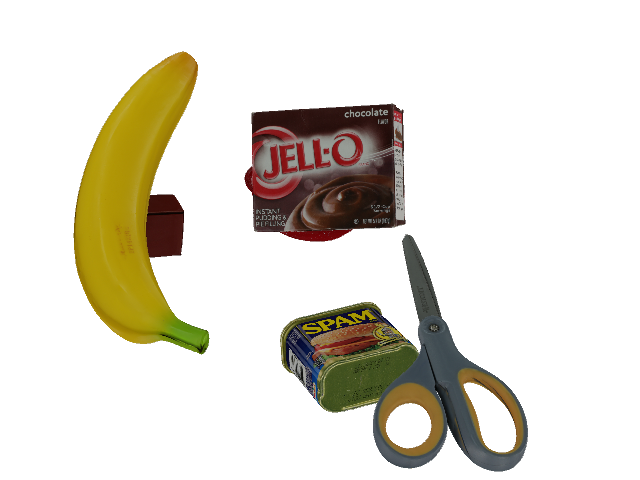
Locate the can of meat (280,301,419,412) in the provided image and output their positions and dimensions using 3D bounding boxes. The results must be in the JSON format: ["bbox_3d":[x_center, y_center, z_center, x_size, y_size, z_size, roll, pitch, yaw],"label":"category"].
[{"bbox_3d":[0.027,0.103,0.943,0.102,0.057,0.084,-12,26,-20],"label":"can of meat"}]

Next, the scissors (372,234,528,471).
[{"bbox_3d":[0.056,0.068,0.660,0.096,0.016,0.202,-16,42,-15],"label":"scissors"}]

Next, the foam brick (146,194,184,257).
[{"bbox_3d":[-0.187,-0.015,1.128,0.078,0.051,0.053,-4,24,-17],"label":"foam brick"}]

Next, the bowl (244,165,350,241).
[{"bbox_3d":[-0.011,-0.043,1.245,0.162,0.055,0.162,6,26,-3],"label":"bowl"}]

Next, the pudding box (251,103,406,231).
[{"bbox_3d":[0.006,-0.052,0.791,0.114,0.090,0.039,-2,0,16],"label":"pudding box"}]

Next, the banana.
[{"bbox_3d":[-0.097,-0.021,0.574,0.069,0.198,0.037,-3,-32,-5],"label":"banana"}]
